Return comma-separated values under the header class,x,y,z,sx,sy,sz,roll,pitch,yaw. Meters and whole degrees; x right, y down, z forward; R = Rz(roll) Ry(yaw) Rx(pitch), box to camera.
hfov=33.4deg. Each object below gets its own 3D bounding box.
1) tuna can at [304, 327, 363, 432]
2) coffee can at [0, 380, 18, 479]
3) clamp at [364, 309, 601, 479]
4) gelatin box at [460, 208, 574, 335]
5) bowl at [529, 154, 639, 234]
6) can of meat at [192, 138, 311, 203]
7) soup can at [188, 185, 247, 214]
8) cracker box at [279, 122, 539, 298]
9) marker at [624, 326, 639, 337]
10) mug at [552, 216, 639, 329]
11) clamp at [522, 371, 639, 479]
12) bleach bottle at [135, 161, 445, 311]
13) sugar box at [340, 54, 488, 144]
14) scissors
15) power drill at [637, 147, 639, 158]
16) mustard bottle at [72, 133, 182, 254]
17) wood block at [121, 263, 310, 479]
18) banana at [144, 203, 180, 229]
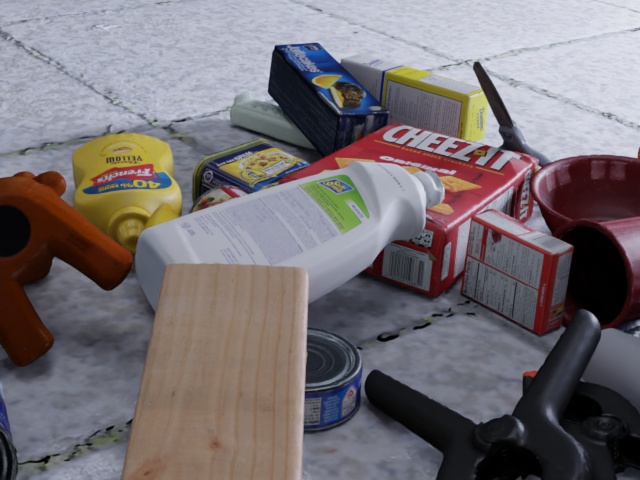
class,x,y,z,sx,sy,sz,roll,pitch,yaw
tuna can,-0.013,0.095,0.740,0.086,0.034,0.086,2,26,-1
coffee can,-0.239,0.098,0.630,0.102,0.103,0.140,-7,28,-20
clamp,0.103,0.128,0.659,0.165,0.036,0.210,-15,31,15
gelatin box,0.157,0.024,0.858,0.030,0.073,0.089,-18,32,-36
bowl,0.270,-0.021,0.977,0.162,0.055,0.162,0,29,0
can of meat,-0.055,-0.049,1.007,0.084,0.057,0.101,27,35,36
soup can,-0.058,0.003,0.884,0.068,0.068,0.102,-15,31,-32
cracker box,0.084,-0.038,0.981,0.164,0.072,0.213,18,29,27
marker,0.242,0.077,0.821,0.120,0.020,0.020,-15,31,-32
mug,0.232,0.026,0.860,0.081,0.093,0.117,-8,-2,-33
clamp,0.194,0.132,0.679,0.120,0.039,0.171,-6,27,-17
bleach bottle,-0.005,0.001,0.795,0.250,0.068,0.103,-21,58,-30
sugar box,0.098,-0.139,1.166,0.176,0.093,0.048,26,34,38
scissors,0.173,-0.100,1.034,0.096,0.201,0.016,3,56,52
power drill,0.423,-0.051,1.062,0.187,0.057,0.184,4,30,1
mustard bottle,-0.175,-0.038,0.969,0.096,0.058,0.192,-4,27,-12
wood block,-0.053,0.110,0.598,0.090,0.091,0.206,2,36,-1
banana,-0.100,0.036,0.832,0.069,0.037,0.198,-19,42,-30
